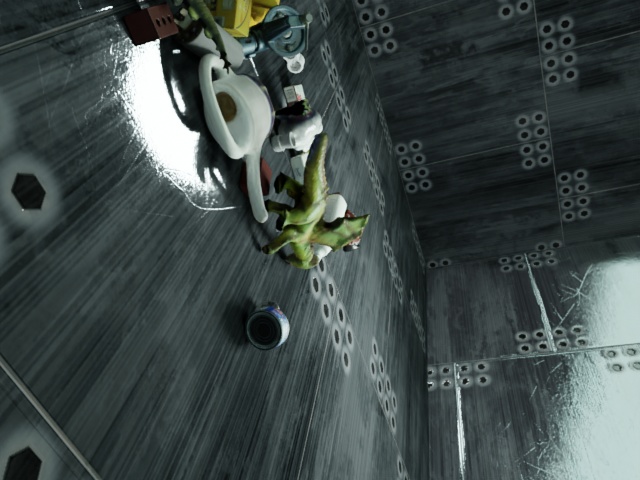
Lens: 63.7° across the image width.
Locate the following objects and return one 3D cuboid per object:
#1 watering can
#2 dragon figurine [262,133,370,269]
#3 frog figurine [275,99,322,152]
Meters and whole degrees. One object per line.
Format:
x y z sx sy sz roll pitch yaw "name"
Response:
-0.161 -0.225 1.093 0.228 0.103 0.343 -61 134 -64 "watering can"
0.004 -0.061 1.205 0.242 0.402 0.125 12 44 -30 "dragon figurine"
-0.053 -0.306 1.474 0.140 0.123 0.156 -46 141 -29 "frog figurine"
